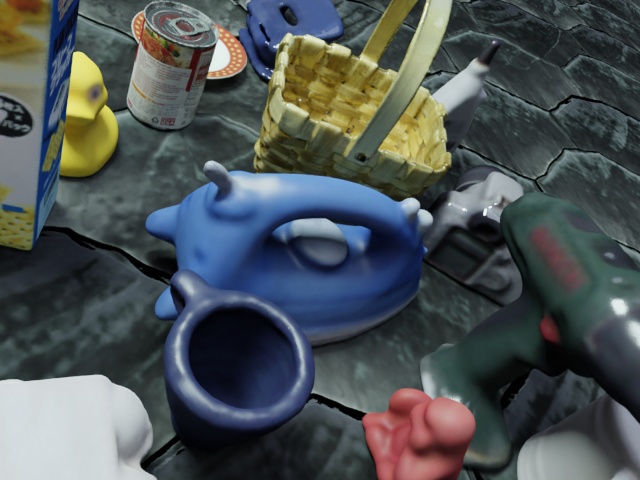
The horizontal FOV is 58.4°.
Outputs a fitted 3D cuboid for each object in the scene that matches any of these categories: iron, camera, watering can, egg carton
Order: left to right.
[{"bbox_3d":[-0.160,0.127,0.295,0.151,0.069,0.107,1,51,-30],"label":"egg carton"},{"bbox_3d":[0.004,0.002,0.454,0.259,0.141,0.118,3,50,-29],"label":"iron"},{"bbox_3d":[0.189,-0.022,0.614,0.143,0.100,0.137,31,43,-2],"label":"camera"},{"bbox_3d":[0.248,0.150,0.422,0.101,0.194,0.173,38,43,7],"label":"watering can"}]

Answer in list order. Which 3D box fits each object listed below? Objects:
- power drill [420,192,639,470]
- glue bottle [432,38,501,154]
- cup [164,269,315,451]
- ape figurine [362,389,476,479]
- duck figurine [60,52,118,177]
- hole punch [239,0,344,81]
[{"bbox_3d":[0.162,0.086,0.420,0.076,0.208,0.229,12,46,-20],"label":"power drill"},{"bbox_3d":[0.156,-0.158,0.666,0.078,0.173,0.037,-3,53,-32],"label":"glue bottle"},{"bbox_3d":[-0.069,0.085,0.369,0.092,0.095,0.117,-23,66,-42],"label":"cup"},{"bbox_3d":[0.075,0.140,0.405,0.076,0.092,0.078,36,43,4],"label":"ape figurine"},{"bbox_3d":[-0.205,-0.117,0.480,0.078,0.086,0.104,5,49,-26],"label":"duck figurine"},{"bbox_3d":[-0.037,-0.258,0.704,0.101,0.091,0.108,-5,54,-33],"label":"hole punch"}]
